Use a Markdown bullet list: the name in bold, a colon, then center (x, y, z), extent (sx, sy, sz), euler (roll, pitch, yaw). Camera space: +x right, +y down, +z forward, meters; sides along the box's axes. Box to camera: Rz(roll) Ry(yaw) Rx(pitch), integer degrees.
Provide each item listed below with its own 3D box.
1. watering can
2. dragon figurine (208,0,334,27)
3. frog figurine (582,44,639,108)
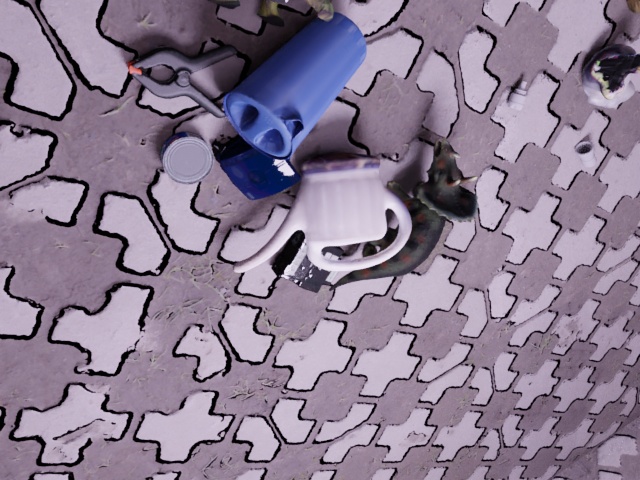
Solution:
- **watering can**: center (0.003, -0.049, 0.969), extent (0.348, 0.104, 0.224), euler (-6, 92, -9)
- **dragon figurine**: center (-0.076, -0.467, 0.765), extent (0.409, 0.123, 0.242), euler (11, 93, -33)
- **frog figurine**: center (0.677, -0.377, 1.202), extent (0.160, 0.123, 0.136), euler (-5, 116, -67)
